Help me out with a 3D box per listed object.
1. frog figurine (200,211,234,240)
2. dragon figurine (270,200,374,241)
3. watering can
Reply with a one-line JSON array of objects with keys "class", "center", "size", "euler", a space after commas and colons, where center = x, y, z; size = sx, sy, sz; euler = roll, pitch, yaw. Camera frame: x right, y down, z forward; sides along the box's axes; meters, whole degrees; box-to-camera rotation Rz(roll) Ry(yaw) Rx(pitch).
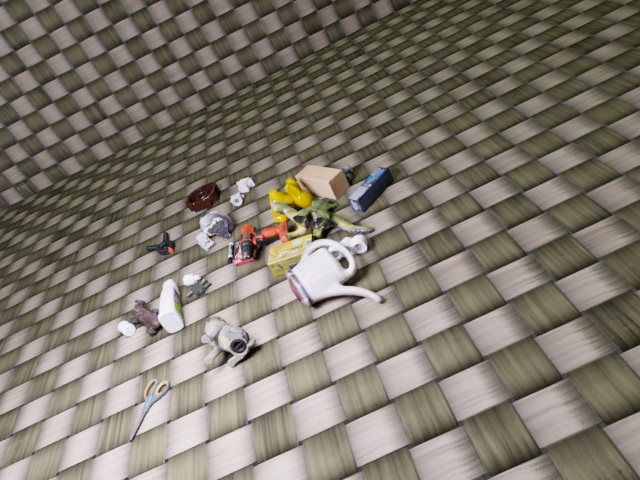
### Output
[{"class": "frog figurine", "center": [-0.442, -0.073, 2.190], "size": [0.137, 0.121, 0.161], "euler": [-2, 18, -20]}, {"class": "dragon figurine", "center": [0.006, -0.096, 1.916], "size": [0.410, 0.119, 0.248], "euler": [5, 33, 10]}, {"class": "watering can", "center": [0.027, 0.128, 1.609], "size": [0.225, 0.102, 0.354], "euler": [-34, 45, -6]}]
